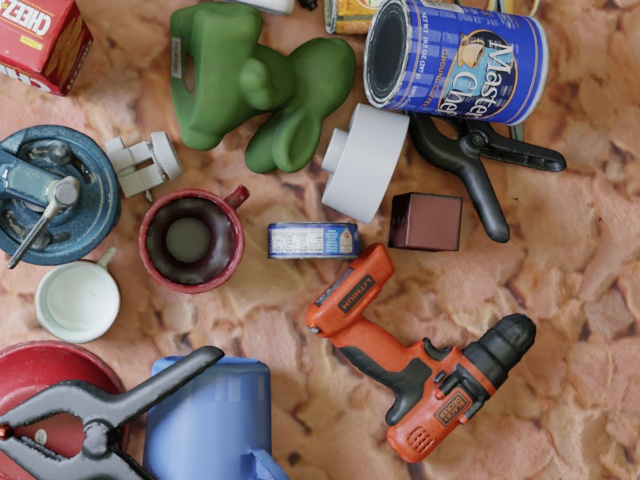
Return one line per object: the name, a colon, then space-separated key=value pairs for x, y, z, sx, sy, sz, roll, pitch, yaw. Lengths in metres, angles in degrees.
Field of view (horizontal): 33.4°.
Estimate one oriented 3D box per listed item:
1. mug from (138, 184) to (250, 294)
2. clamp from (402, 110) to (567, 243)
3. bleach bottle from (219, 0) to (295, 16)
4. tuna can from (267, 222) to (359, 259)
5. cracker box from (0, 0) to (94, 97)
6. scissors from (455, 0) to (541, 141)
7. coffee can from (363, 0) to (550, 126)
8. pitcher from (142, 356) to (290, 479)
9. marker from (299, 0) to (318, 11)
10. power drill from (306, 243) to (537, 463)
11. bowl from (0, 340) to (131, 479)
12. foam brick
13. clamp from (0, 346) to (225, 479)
mug: x=-0.110 y=-0.008 z=0.976 sx=0.093 sy=0.081 sz=0.117 roll=44 pitch=84 yaw=-7
clamp: x=0.156 y=-0.090 z=1.032 sx=0.120 sy=0.039 sz=0.171 roll=-37 pitch=84 yaw=-30
bleach bottle: x=-0.046 y=-0.338 z=0.963 sx=0.102 sy=0.068 sz=0.251 roll=12 pitch=97 yaw=-10
tuna can: x=-0.007 y=0.001 z=0.991 sx=0.086 sy=0.086 sz=0.034 roll=0 pitch=89 yaw=-9
cracker box: x=-0.281 y=-0.187 z=0.880 sx=0.164 sy=0.214 sz=0.072 roll=25 pitch=88 yaw=-8
scissors: x=0.170 y=-0.183 z=1.054 sx=0.096 sy=0.016 sz=0.202 roll=9 pitch=92 yaw=-5
coffee can: x=0.123 y=-0.164 z=0.977 sx=0.140 sy=0.103 sz=0.103 roll=5 pitch=90 yaw=-19
pitcher: x=-0.093 y=0.229 z=0.954 sx=0.149 sy=0.145 sz=0.243 roll=2 pitch=87 yaw=-6
marker: x=-0.036 y=-0.273 z=1.017 sx=0.020 sy=0.020 sz=0.121 roll=-31 pitch=95 yaw=-8
power drill: x=0.094 y=0.093 z=1.022 sx=0.184 sy=0.057 sz=0.187 roll=-45 pitch=97 yaw=-6
bowl: x=-0.253 y=0.173 z=0.969 sx=0.162 sy=0.055 sz=0.162 roll=0 pitch=91 yaw=-9
foam brick: x=0.099 y=-0.016 z=1.013 sx=0.051 sy=0.078 sz=0.053 roll=5 pitch=88 yaw=-9
clamp: x=-0.177 y=0.158 z=0.904 sx=0.210 sy=0.036 sz=0.164 roll=9 pitch=84 yaw=10
